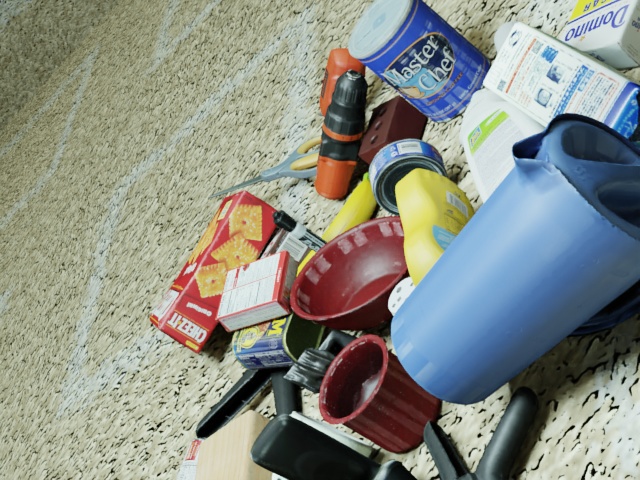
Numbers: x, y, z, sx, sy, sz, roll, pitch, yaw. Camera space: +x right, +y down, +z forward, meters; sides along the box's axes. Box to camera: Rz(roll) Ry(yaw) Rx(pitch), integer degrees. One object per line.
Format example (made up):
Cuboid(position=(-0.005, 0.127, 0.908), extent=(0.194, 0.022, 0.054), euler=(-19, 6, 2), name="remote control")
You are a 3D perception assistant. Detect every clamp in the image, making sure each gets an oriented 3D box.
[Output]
Cuboid(position=(0.134, 0.200, 0.874), extent=(0.120, 0.039, 0.171), euler=(-42, 32, 36), name="clamp")
Cuboid(position=(-0.047, 0.149, 1.235), extent=(0.165, 0.036, 0.210), euler=(1, 56, 49), name="clamp")

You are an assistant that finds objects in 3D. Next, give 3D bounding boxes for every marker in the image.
Cuboid(position=(-0.008, 0.001, 1.247), extent=(0.020, 0.121, 0.020), euler=(-39, 30, 28), name="marker")

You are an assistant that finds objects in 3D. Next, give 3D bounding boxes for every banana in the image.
Cuboid(position=(0.018, 0.003, 1.305), extent=(0.198, 0.037, 0.069), euler=(-54, 2, -3), name="banana")

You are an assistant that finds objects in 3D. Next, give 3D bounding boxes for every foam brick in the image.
Cuboid(position=(0.089, -0.127, 1.312), extent=(0.053, 0.051, 0.078), euler=(-23, 41, 48), name="foam brick")

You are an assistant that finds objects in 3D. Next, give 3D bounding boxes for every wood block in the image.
Cuboid(position=(-0.071, 0.287, 1.056), extent=(0.090, 0.090, 0.206), euler=(-37, 31, 32), name="wood block")

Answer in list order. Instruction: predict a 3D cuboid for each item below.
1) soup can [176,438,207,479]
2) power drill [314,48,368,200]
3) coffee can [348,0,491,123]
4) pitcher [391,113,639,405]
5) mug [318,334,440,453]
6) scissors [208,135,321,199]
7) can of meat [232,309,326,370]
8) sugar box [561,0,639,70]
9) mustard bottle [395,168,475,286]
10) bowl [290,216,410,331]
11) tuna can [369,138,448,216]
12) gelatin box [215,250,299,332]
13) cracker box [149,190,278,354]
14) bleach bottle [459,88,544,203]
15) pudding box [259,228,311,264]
Cuboid(position=(-0.130, 0.280, 1.188), extent=(0.069, 0.068, 0.102), euler=(-20, 42, 49), name="soup can")
Cuboid(position=(0.029, -0.172, 1.383), extent=(0.187, 0.057, 0.185), euler=(-83, 5, -51), name="power drill")
Cuboid(position=(0.119, -0.220, 1.270), extent=(0.103, 0.140, 0.103), euler=(-40, 30, 28), name="coffee can")
Cuboid(position=(0.172, 0.030, 0.852), extent=(0.144, 0.149, 0.243), euler=(-23, -22, -49), name="pitcher")
Cuboid(position=(0.052, 0.151, 1.018), extent=(0.117, 0.081, 0.093), euler=(-14, 48, 53), name="mug")
Cuboid(position=(-0.060, -0.104, 1.505), extent=(0.202, 0.016, 0.096), euler=(-10, 36, 29), name="scissors")
Cuboid(position=(-0.045, 0.097, 1.208), extent=(0.084, 0.057, 0.102), euler=(-11, 45, 36), name="can of meat")
Cuboid(position=(0.313, -0.255, 1.094), extent=(0.093, 0.048, 0.176), euler=(0, 58, 59), name="sugar box")
Cuboid(position=(0.122, 0.017, 1.039), extent=(0.058, 0.096, 0.191), euler=(-38, 31, 26), name="mustard bottle")
Cuboid(position=(0.049, 0.046, 1.145), extent=(0.162, 0.055, 0.162), euler=(-27, 27, 15), name="bowl")
Cuboid(position=(0.099, -0.068, 1.190), extent=(0.086, 0.086, 0.034), euler=(-43, 31, 24), name="tuna can")
Cuboid(position=(-0.070, 0.058, 1.198), extent=(0.089, 0.030, 0.073), euler=(-20, 41, 30), name="gelatin box")
Cuboid(position=(-0.145, 0.040, 1.448), extent=(0.213, 0.072, 0.164), euler=(-58, 11, -7), name="cracker box")
Cuboid(position=(0.198, -0.095, 1.085), extent=(0.103, 0.068, 0.251), euler=(-44, 26, 21), name="bleach bottle")
Cuboid(position=(-0.061, 0.039, 1.364), extent=(0.113, 0.039, 0.090), euler=(-55, 12, -3), name="pudding box")
